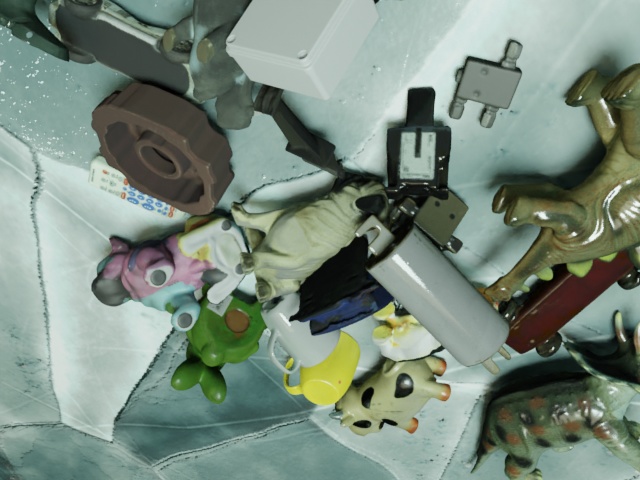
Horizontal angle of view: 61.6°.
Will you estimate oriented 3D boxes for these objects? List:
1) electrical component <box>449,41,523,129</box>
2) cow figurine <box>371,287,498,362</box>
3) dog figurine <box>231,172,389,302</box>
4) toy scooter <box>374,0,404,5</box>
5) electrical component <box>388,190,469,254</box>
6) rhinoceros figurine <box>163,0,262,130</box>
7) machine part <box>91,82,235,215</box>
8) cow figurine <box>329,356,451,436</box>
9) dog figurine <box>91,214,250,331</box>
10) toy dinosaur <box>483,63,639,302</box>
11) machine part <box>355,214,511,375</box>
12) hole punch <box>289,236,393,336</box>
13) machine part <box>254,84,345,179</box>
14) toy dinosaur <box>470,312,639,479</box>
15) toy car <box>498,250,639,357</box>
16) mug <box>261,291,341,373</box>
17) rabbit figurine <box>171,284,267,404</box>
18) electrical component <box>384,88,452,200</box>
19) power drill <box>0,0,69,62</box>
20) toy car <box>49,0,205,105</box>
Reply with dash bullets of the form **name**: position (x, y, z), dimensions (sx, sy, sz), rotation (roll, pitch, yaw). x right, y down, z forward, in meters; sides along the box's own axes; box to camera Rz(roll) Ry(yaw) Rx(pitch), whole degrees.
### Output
- **electrical component**: position (0.176, -0.167, 0.569), dimensions (0.063, 0.021, 0.093), rotation (17, 126, 4)
- **cow figurine**: position (0.160, 0.120, 0.726), dimensions (0.167, 0.068, 0.098), rotation (-15, 131, 15)
- **dog figurine**: position (-0.001, 0.000, 0.695), dimensions (0.191, 0.121, 0.172), rotation (-14, 162, -1)
- **toy scooter**: position (0.029, -0.292, 0.494), dimensions (0.135, 0.075, 0.183), rotation (-17, 120, 35)
- **electrical component**: position (0.132, -0.026, 0.654), dimensions (0.102, 0.078, 0.045), rotation (32, 168, -12)
- **rhinoceros figurine**: position (-0.101, -0.212, 0.568), dimensions (0.073, 0.112, 0.190), rotation (15, 114, 34)
- **machine part**: position (-0.187, -0.108, 0.652), dimensions (0.179, 0.056, 0.179), rotation (19, 150, 12)
- **cow figurine**: position (0.097, 0.241, 0.824), dimensions (0.127, 0.085, 0.194), rotation (24, 128, -9)
- **dog figurine**: position (-0.223, 0.031, 0.767), dimensions (0.219, 0.191, 0.108), rotation (14, 139, 49)
- **toy dinosaur**: position (0.337, -0.089, 0.530), dimensions (0.198, 0.105, 0.471), rotation (30, 118, -10)
- **machine part**: position (0.136, 0.063, 0.624), dimensions (0.243, 0.079, 0.079), rotation (46, 123, -7)
- **hole punch**: position (0.039, 0.074, 0.715), dimensions (0.142, 0.116, 0.092), rotation (-24, 122, 28)
- **machine part**: position (-0.025, -0.120, 0.600), dimensions (0.039, 0.084, 0.138), rotation (-47, 142, -2)
- **toy dinosaur**: position (0.321, 0.242, 0.751), dimensions (0.405, 0.131, 0.192), rotation (-36, 96, 36)
- **toy car**: position (0.305, 0.066, 0.670), dimensions (0.089, 0.053, 0.202), rotation (34, 120, -3)
- **mug**: position (-0.040, 0.127, 0.769), dimensions (0.107, 0.109, 0.081), rotation (50, 153, -21)
- **rabbit figurine**: position (-0.154, 0.165, 0.817), dimensions (0.121, 0.159, 0.170), rotation (23, 141, -13)
- **electrical component**: position (0.111, -0.106, 0.607), dimensions (0.075, 0.047, 0.119), rotation (-1, 82, 13)
- **power drill**: position (-0.255, -0.290, 0.533), dimensions (0.232, 0.086, 0.207), rotation (26, 102, 5)
- **toy car**: position (-0.217, -0.221, 0.621), dimensions (0.202, 0.056, 0.073), rotation (26, 132, -1)
